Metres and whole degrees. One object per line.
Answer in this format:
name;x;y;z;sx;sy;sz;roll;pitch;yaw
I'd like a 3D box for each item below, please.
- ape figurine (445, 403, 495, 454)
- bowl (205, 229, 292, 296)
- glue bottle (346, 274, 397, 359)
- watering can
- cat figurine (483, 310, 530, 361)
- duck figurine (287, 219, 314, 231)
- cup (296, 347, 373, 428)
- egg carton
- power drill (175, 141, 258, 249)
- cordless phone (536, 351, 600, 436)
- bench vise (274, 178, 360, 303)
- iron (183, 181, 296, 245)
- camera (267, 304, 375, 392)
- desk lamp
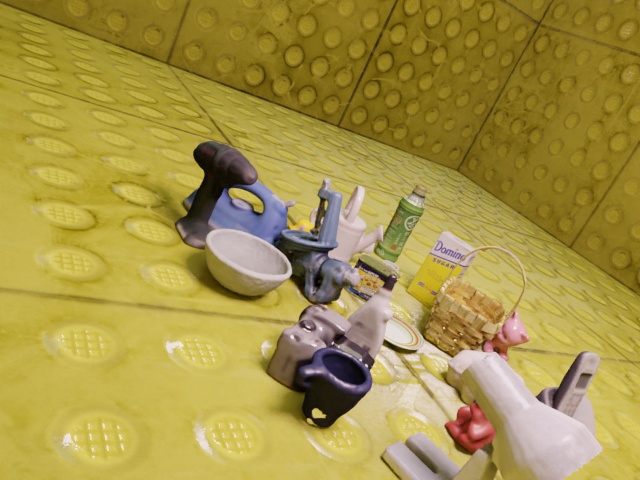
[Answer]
ape figurine;0.250;0.288;0.909;0.076;0.092;0.078;31;20;14
bowl;-0.140;0.052;1.044;0.167;0.074;0.167;23;20;-9
glue bottle;0.089;0.133;0.978;0.078;0.173;0.037;31;20;14
watering can;0.066;-0.036;1.350;0.173;0.194;0.100;16;21;-26
cat figurine;0.420;0.206;1.296;0.067;0.117;0.128;23;19;-8
duck figurine;-0.040;-0.004;1.297;0.105;0.086;0.077;13;23;-33
cup;0.005;0.211;0.791;0.118;0.095;0.091;10;25;-39
egg carton;0.314;0.264;1.085;0.151;0.069;0.107;13;23;-34
power drill;-0.206;-0.091;1.124;0.076;0.208;0.228;11;25;-37
cordless phone;0.477;0.290;1.052;0.148;0.185;0.094;12;24;-35
bench vise;0.015;0.002;1.149;0.207;0.219;0.122;32;20;15
iron;-0.173;-0.077;1.230;0.258;0.141;0.119;31;20;13
camera;0.013;0.174;0.888;0.136;0.101;0.143;31;20;13
desk lamp;0.217;0.267;0.737;0.202;0.213;0.118;39;23;33
